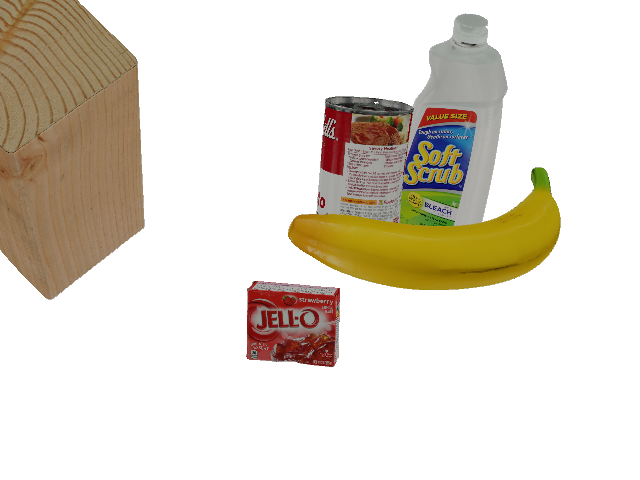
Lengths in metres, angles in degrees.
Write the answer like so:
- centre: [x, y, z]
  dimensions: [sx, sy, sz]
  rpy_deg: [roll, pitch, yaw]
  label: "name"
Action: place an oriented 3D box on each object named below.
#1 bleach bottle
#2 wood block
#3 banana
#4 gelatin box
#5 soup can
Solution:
- centre: [0.118, -0.097, 1.016]
  dimensions: [0.103, 0.251, 0.068]
  rpy_deg: [22, 40, 22]
  label: "bleach bottle"
- centre: [-0.173, -0.057, 0.668]
  dimensions: [0.090, 0.090, 0.206]
  rpy_deg: [-40, -14, -22]
  label: "wood block"
- centre: [0.077, 0.000, 0.630]
  dimensions: [0.197, 0.037, 0.070]
  rpy_deg: [-11, 44, -32]
  label: "banana"
- centre: [-0.027, 0.081, 1.032]
  dimensions: [0.089, 0.073, 0.030]
  rpy_deg: [4, 16, 10]
  label: "gelatin box"
- centre: [0.033, -0.056, 0.824]
  dimensions: [0.068, 0.102, 0.068]
  rpy_deg: [4, 16, -1]
  label: "soup can"
